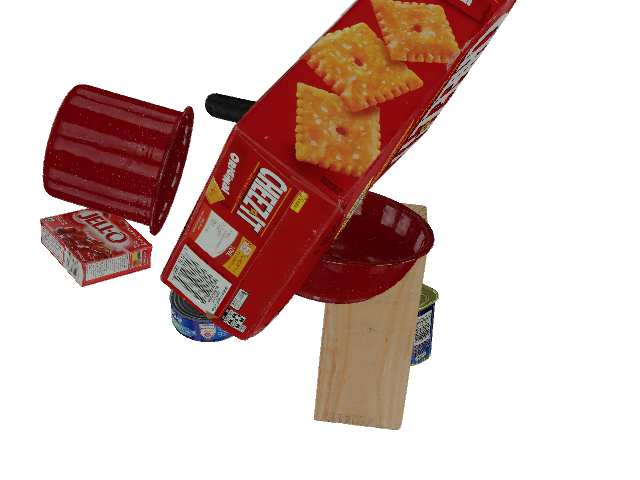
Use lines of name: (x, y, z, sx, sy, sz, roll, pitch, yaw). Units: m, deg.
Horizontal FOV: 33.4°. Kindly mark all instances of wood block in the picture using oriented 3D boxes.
wood block: (0.048, 0.072, 1.045, 0.090, 0.206, 0.090, 6, 26, 1)

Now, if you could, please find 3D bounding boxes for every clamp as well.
clamp: (-0.036, -0.124, 1.102, 0.120, 0.039, 0.172, -20, 38, -28)

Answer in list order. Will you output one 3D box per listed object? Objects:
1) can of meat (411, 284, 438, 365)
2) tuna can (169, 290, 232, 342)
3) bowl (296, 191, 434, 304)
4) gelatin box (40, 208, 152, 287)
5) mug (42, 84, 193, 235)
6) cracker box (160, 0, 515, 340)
can of meat: (0.086, 0.090, 1.254, 0.102, 0.084, 0.057, 25, 37, 37)
tuna can: (-0.122, 0.073, 1.175, 0.086, 0.034, 0.086, 1, 36, -1)
bowl: (0.008, 0.007, 0.868, 0.162, 0.055, 0.162, 8, 23, -4)
gelatin box: (-0.213, 0.002, 1.008, 0.073, 0.030, 0.089, -16, 39, -35)
mug: (-0.139, -0.063, 0.748, 0.081, 0.093, 0.117, 16, 22, -1)
cracker box: (0.013, -0.061, 0.608, 0.072, 0.213, 0.164, 38, -35, 2)
